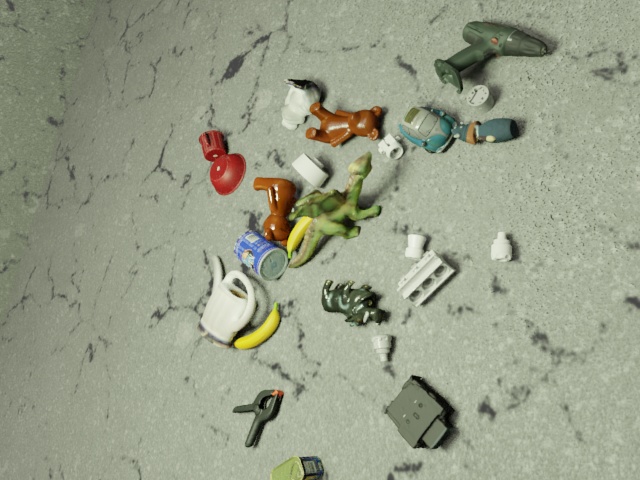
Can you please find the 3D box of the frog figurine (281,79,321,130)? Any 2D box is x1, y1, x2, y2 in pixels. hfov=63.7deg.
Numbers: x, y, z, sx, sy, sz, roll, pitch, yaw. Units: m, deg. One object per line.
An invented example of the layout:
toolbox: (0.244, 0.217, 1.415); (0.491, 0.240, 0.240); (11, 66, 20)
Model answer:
frog figurine: (-0.062, -0.431, 1.655); (0.138, 0.124, 0.156); (26, 126, 34)

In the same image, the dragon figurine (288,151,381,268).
dragon figurine: (0.004, -0.068, 1.349); (0.407, 0.240, 0.124); (-44, 56, 15)

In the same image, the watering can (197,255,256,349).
watering can: (-0.299, 0.189, 1.582); (0.351, 0.103, 0.224); (31, 93, 53)
